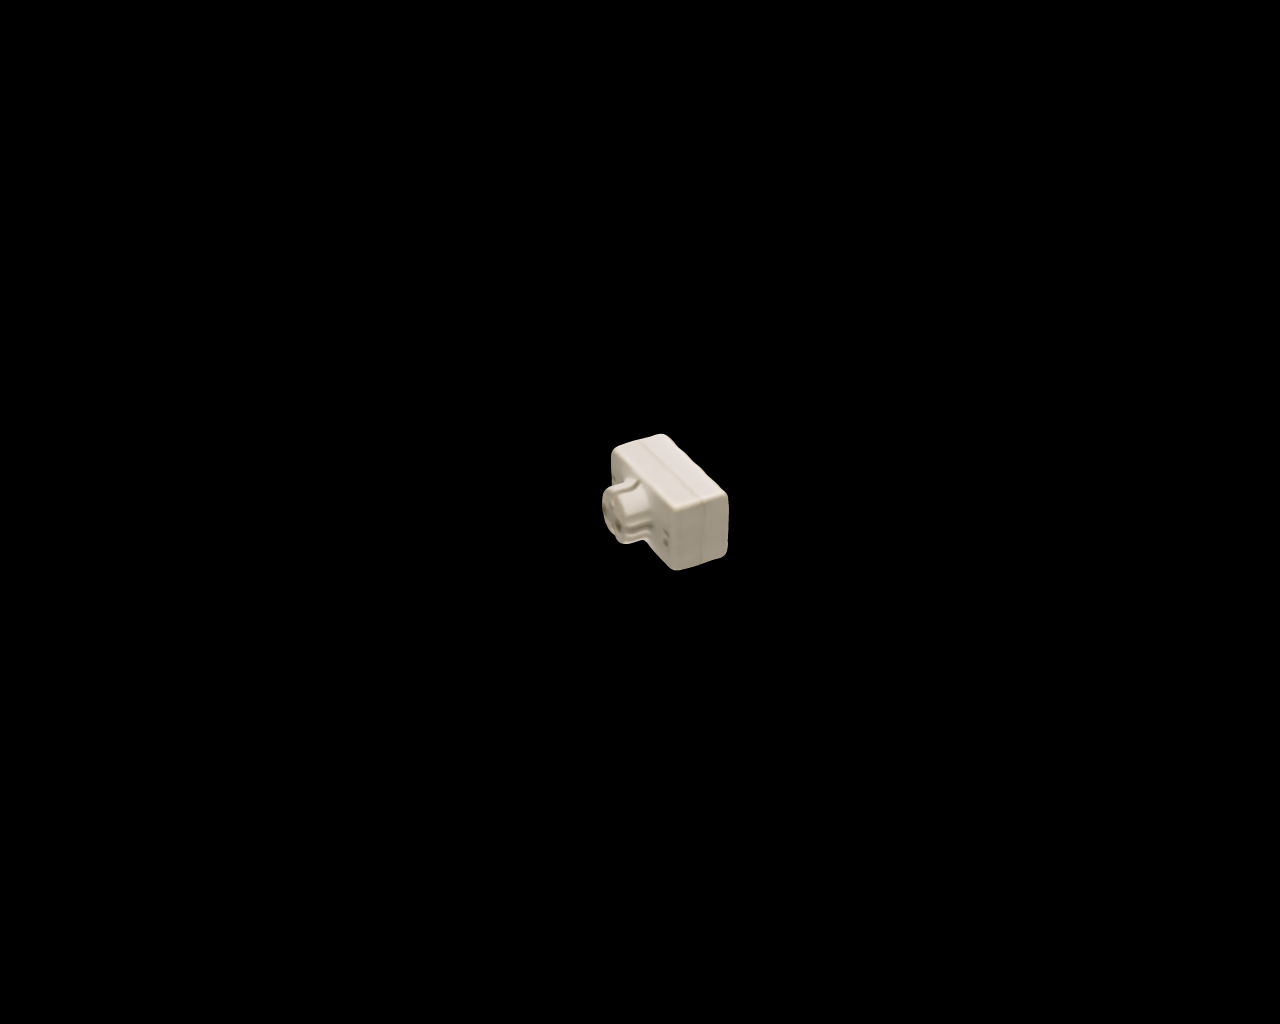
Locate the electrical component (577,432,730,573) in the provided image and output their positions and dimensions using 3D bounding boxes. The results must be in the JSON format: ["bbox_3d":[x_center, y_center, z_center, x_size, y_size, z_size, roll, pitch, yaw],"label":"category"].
[{"bbox_3d":[0.001,-0.003,0.650,0.076,0.047,0.083,-16,37,-22],"label":"electrical component"}]
